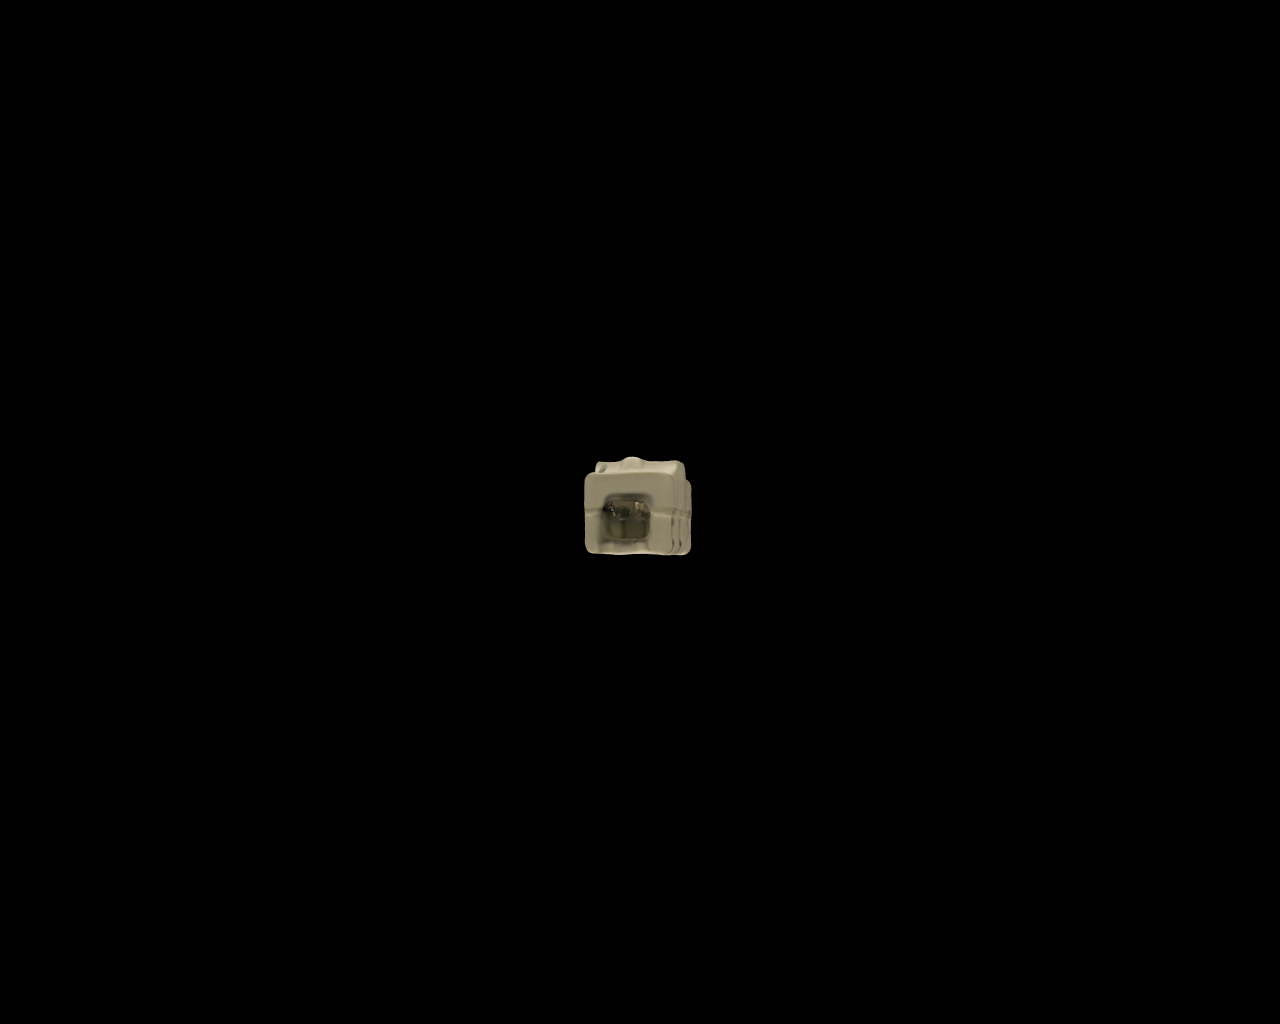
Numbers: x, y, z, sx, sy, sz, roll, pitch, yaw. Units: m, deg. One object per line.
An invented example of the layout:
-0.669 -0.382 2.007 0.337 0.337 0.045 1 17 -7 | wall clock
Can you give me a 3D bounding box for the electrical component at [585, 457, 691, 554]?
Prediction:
0.001 -0.003 0.650 0.050 0.055 0.089 0 -2 11 | electrical component
